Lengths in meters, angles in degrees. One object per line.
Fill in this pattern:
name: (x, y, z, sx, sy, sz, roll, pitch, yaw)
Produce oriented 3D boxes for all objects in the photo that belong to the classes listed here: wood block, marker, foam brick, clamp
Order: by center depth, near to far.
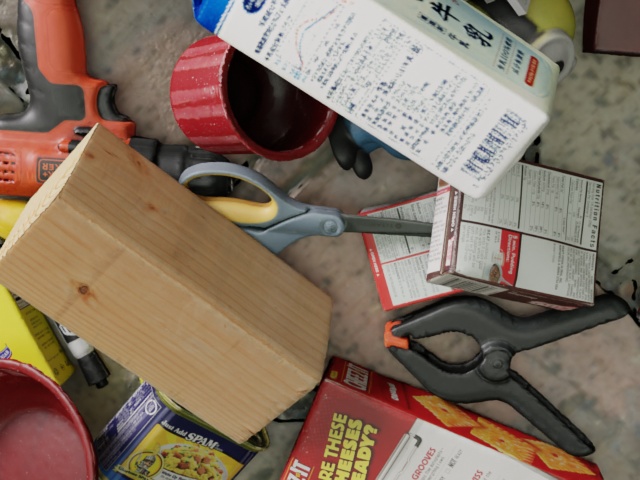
foam brick: (0.216, -0.146, 0.704, 0.078, 0.053, 0.051, 5, 101, 5)
wood block: (-0.099, 0.032, 0.711, 0.206, 0.090, 0.091, 38, 122, -18)
clamp: (0.130, 0.094, 0.764, 0.171, 0.039, 0.120, 3, 95, 8)
marker: (-0.191, 0.057, 0.797, 0.020, 0.020, 0.121, -26, 97, 9)

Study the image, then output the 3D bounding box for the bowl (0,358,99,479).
bowl: (-0.211, 0.162, 0.741, 0.162, 0.055, 0.162, -2, 84, 20)

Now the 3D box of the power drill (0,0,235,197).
power drill: (-0.148, -0.115, 0.742, 0.184, 0.057, 0.188, 3, 100, -3)

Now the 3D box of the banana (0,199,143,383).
banana: (-0.163, 0.036, 0.774, 0.069, 0.037, 0.198, -38, 99, -9)

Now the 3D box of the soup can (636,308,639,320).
soup can: (0.266, 0.019, 0.722, 0.068, 0.068, 0.102, 21, 101, 1)

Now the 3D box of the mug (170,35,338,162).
mug: (-0.039, -0.105, 0.708, 0.117, 0.082, 0.093, -44, 116, -26)

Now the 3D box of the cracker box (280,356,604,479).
cracker box: (0.074, 0.201, 0.772, 0.213, 0.072, 0.164, 22, 101, 2)

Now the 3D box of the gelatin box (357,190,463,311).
gelatin box: (0.078, 0.003, 0.756, 0.089, 0.030, 0.073, -15, 97, 10)

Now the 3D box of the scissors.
scissors: (-0.005, 0.001, 0.743, 0.201, 0.016, 0.096, 17, 124, -5)

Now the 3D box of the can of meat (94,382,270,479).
can of meat: (-0.102, 0.147, 0.774, 0.102, 0.057, 0.084, 33, 106, -29)

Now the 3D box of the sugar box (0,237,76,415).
sugar box: (-0.265, 0.046, 0.789, 0.093, 0.048, 0.176, -27, 98, 10)

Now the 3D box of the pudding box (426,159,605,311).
pudding box: (0.132, -0.007, 0.714, 0.113, 0.039, 0.090, 12, 77, -20)
